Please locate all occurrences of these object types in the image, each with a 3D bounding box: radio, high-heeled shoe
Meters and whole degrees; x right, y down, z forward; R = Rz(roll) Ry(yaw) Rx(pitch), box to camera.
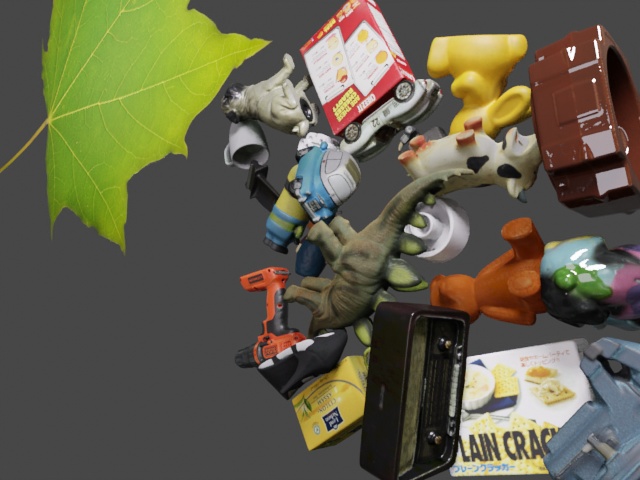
[{"bbox_3d":[0.130,0.200,0.725,0.073,0.131,0.229,10,94,52],"label":"radio"},{"bbox_3d":[-0.030,0.210,0.958,0.145,0.249,0.086,-43,94,-13],"label":"high-heeled shoe"}]

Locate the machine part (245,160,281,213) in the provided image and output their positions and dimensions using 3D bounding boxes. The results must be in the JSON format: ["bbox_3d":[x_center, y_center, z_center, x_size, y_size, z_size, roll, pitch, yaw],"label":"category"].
[{"bbox_3d":[-0.113,-0.103,1.123,0.139,0.039,0.084,49,131,30],"label":"machine part"}]

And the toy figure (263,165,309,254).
[{"bbox_3d":[-0.050,-0.059,1.037,0.082,0.089,0.180,28,101,-5],"label":"toy figure"}]

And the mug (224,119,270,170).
[{"bbox_3d":[-0.165,-0.212,1.170,0.109,0.080,0.107,-33,53,32],"label":"mug"}]

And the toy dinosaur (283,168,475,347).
[{"bbox_3d":[0.074,0.044,0.867,0.199,0.105,0.470,36,130,15],"label":"toy dinosaur"}]

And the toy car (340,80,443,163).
[{"bbox_3d":[0.120,-0.203,0.924,0.202,0.073,0.056,-33,65,32],"label":"toy car"}]

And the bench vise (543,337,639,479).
[{"bbox_3d":[0.369,0.221,0.565,0.223,0.128,0.241,-49,56,6],"label":"bench vise"}]

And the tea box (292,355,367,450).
[{"bbox_3d":[0.036,0.277,0.915,0.169,0.068,0.098,-47,52,32],"label":"tea box"}]

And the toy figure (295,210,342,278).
[{"bbox_3d":[-0.004,-0.004,1.010,0.058,0.064,0.154,-149,78,-73],"label":"toy figure"}]

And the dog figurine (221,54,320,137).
[{"bbox_3d":[-0.110,-0.254,1.078,0.191,0.121,0.172,-22,52,25],"label":"dog figurine"}]

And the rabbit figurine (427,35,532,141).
[{"bbox_3d":[0.250,-0.217,0.813,0.163,0.122,0.173,16,108,32],"label":"rabbit figurine"}]

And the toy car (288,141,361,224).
[{"bbox_3d":[0.016,-0.105,0.915,0.103,0.109,0.162,-22,28,25],"label":"toy car"}]

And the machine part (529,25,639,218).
[{"bbox_3d":[0.332,-0.134,0.651,0.087,0.201,0.201,-15,74,42],"label":"machine part"}]

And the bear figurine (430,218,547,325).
[{"bbox_3d":[0.229,0.064,0.764,0.196,0.131,0.120,-14,53,33],"label":"bear figurine"}]

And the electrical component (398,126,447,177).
[{"bbox_3d":[0.175,-0.145,0.888,0.078,0.045,0.102,-28,66,36],"label":"electrical component"}]

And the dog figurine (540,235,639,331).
[{"bbox_3d":[0.389,0.049,0.600,0.219,0.191,0.108,-8,72,55],"label":"dog figurine"}]

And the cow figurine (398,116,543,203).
[{"bbox_3d":[0.228,-0.108,0.782,0.195,0.127,0.085,-12,33,38],"label":"cow figurine"}]
